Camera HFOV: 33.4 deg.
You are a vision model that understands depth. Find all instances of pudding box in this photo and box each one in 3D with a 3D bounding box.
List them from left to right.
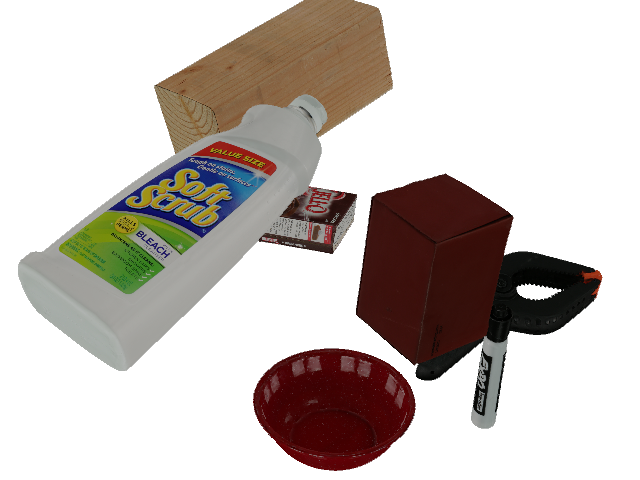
[{"bbox_3d":[-0.014,-0.027,1.189,0.090,0.039,0.113,9,24,11],"label":"pudding box"}]

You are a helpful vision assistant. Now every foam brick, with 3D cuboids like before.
[{"bbox_3d":[0.056,0.014,0.547,0.052,0.078,0.051,-17,40,-32],"label":"foam brick"}]

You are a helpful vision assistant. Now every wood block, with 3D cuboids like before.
[{"bbox_3d":[-0.039,-0.143,0.999,0.205,0.091,0.090,-36,41,-28],"label":"wood block"}]

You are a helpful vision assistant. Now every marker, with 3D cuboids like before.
[{"bbox_3d":[0.126,0.092,0.782,0.020,0.121,0.020,0,40,0],"label":"marker"}]

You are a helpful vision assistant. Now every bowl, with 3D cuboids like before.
[{"bbox_3d":[0.014,0.179,1.073,0.162,0.055,0.162,0,33,0],"label":"bowl"}]

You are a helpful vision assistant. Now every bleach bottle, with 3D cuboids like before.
[{"bbox_3d":[-0.089,-0.025,0.764,0.103,0.250,0.068,32,-30,20],"label":"bleach bottle"}]

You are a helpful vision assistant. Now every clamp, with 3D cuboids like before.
[{"bbox_3d":[0.164,0.060,1.000,0.210,0.164,0.036,-2,-44,-4],"label":"clamp"}]
